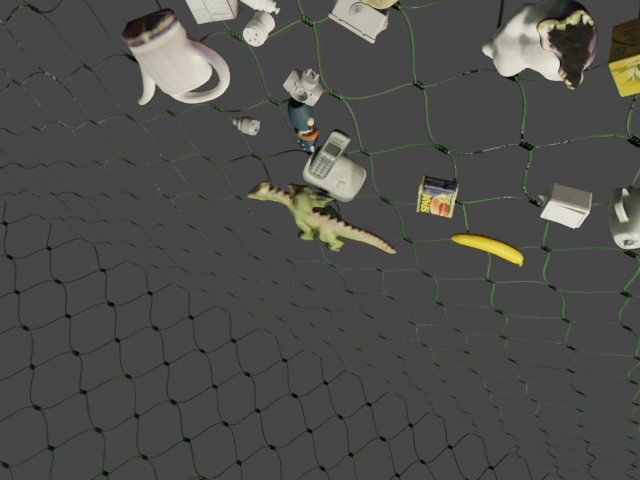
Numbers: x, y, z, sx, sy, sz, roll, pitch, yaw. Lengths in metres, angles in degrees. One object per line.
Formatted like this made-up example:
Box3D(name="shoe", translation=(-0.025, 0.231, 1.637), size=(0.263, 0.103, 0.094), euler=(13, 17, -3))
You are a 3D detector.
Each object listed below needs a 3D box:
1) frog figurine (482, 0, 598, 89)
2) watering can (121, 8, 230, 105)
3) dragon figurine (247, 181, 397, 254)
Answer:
Box3D(name="frog figurine", translation=(0.343, -0.308, 0.809), size=(0.136, 0.122, 0.161), euler=(28, -172, -23))
Box3D(name="watering can", translation=(-0.359, -0.396, 1.165), size=(0.347, 0.106, 0.220), euler=(2, 143, 35))
Box3D(name="dragon figurine", translation=(0.004, -0.068, 1.348), size=(0.411, 0.123, 0.239), euler=(17, 167, 16))
